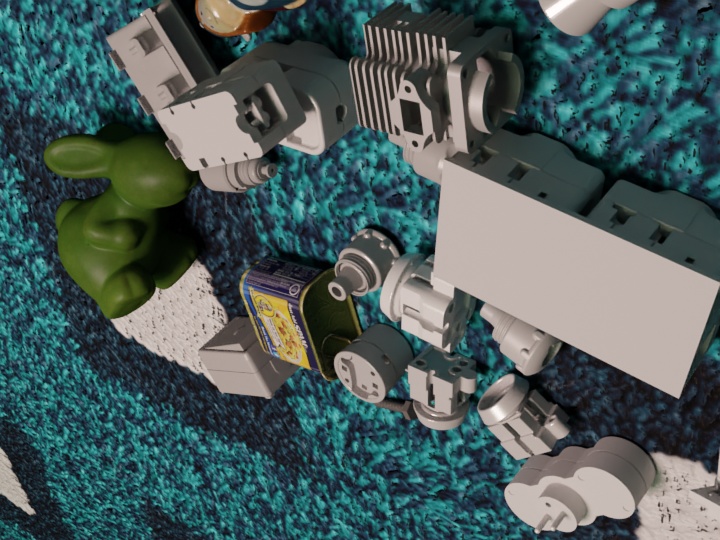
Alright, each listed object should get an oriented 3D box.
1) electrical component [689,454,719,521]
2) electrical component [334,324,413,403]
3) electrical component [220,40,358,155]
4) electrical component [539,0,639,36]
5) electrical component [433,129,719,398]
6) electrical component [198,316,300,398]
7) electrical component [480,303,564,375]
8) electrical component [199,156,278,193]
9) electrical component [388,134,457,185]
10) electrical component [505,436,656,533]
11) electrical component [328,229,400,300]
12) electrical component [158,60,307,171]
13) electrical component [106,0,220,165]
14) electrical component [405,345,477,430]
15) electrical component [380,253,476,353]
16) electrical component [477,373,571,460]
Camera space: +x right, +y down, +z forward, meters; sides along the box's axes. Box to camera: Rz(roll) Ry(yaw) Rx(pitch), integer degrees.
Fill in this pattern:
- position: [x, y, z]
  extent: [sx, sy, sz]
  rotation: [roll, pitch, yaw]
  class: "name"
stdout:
- position: [0.265, 0.138, 0.715]
  extent: [0.042, 0.081, 0.063]
  rotation: [-158, 67, -63]
  class: "electrical component"
- position: [0.013, 0.080, 0.938]
  extent: [0.055, 0.047, 0.055]
  rotation: [28, 140, 26]
  class: "electrical component"
- position: [-0.047, -0.129, 0.789]
  extent: [0.095, 0.059, 0.053]
  rotation: [21, 137, 31]
  class: "electrical component"
- position: [0.131, -0.160, 0.589]
  extent: [0.045, 0.045, 0.055]
  rotation: [52, 144, -8]
  class: "electrical component"
- position: [0.145, -0.011, 0.701]
  extent: [0.186, 0.060, 0.105]
  rotation: [27, 140, 24]
  class: "electrical component"
- position: [-0.111, 0.081, 1.054]
  extent: [0.096, 0.062, 0.061]
  rotation: [-1, 123, 46]
  class: "electrical component"
- position: [0.118, 0.044, 0.801]
  extent: [0.062, 0.048, 0.048]
  rotation: [38, 144, 23]
  class: "electrical component"
- position: [-0.100, -0.085, 0.902]
  extent: [0.078, 0.040, 0.040]
  rotation: [8, 129, 42]
  class: "electrical component"
- position: [0.049, -0.086, 0.746]
  extent: [0.062, 0.043, 0.043]
  rotation: [28, 140, 26]
  class: "electrical component"
- position: [0.165, 0.183, 0.858]
  extent: [0.052, 0.074, 0.138]
  rotation: [51, 144, -6]
  class: "electrical component"
- position: [0.000, 0.000, 0.862]
  extent: [0.048, 0.062, 0.048]
  rotation: [27, 140, 25]
  class: "electrical component"
- position: [-0.087, -0.108, 0.747]
  extent: [0.089, 0.056, 0.050]
  rotation: [-4, 121, 48]
  class: "electrical component"
- position: [-0.144, -0.148, 0.857]
  extent: [0.121, 0.063, 0.078]
  rotation: [59, -177, -16]
  class: "electrical component"
- position: [0.069, 0.100, 0.903]
  extent: [0.066, 0.048, 0.055]
  rotation: [21, 130, 32]
  class: "electrical component"
- position: [0.053, 0.020, 0.833]
  extent: [0.057, 0.058, 0.078]
  rotation: [24, 139, 24]
  class: "electrical component"
- position: [0.127, 0.116, 0.859]
  extent: [0.055, 0.048, 0.066]
  rotation: [45, 145, -10]
  class: "electrical component"
